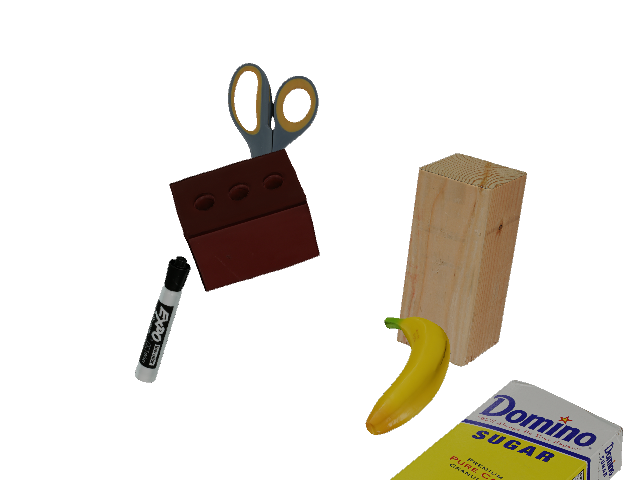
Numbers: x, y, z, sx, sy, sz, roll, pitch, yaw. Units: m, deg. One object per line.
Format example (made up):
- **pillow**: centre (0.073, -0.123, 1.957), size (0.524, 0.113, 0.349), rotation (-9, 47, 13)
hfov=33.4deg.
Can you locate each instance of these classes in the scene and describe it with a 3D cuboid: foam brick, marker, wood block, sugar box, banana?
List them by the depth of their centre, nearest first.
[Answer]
- **foam brick**: centre (-0.046, -0.013, 0.663), size (0.078, 0.051, 0.053), rotation (-18, 45, -5)
- **sugar box**: centre (0.114, 0.164, 0.709), size (0.093, 0.048, 0.176), rotation (23, 44, 40)
- **marker**: centre (-0.135, 0.068, 0.917), size (0.020, 0.121, 0.020), rotation (17, 22, -7)
- **banana**: centre (0.087, 0.120, 1.002), size (0.070, 0.037, 0.197), rotation (-22, 18, 18)
- **wood block**: centre (0.155, 0.020, 1.179), size (0.090, 0.206, 0.090), rotation (20, 25, 32)

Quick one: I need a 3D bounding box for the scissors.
- **scissors**: centre (-0.039, -0.073, 1.031), size (0.096, 0.202, 0.016), rotation (-10, 3, -5)
